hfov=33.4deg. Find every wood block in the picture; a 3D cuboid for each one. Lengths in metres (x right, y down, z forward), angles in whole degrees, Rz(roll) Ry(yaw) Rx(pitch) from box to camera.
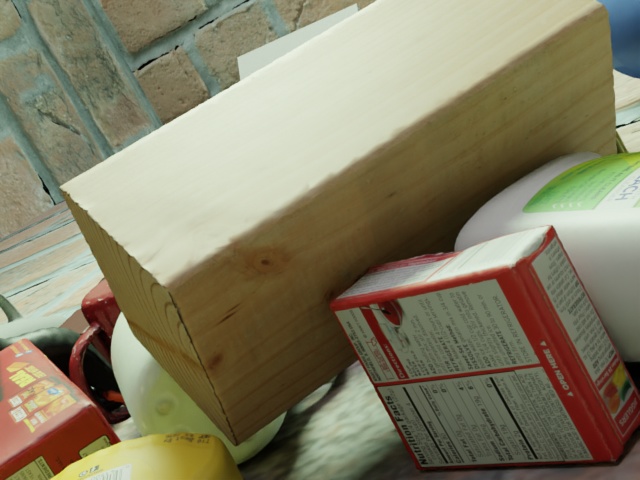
[{"bbox_3d":[0.016,-0.024,0.438,0.205,0.090,0.091,-34,43,-19],"label":"wood block"}]

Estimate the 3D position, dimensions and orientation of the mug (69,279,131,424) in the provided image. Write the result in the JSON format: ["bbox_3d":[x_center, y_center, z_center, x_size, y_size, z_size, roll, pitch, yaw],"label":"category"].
[{"bbox_3d":[-0.093,0.056,0.615,0.117,0.081,0.093,-36,14,-31],"label":"mug"}]

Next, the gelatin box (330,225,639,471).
[{"bbox_3d":[0.054,0.039,0.361,0.089,0.073,0.030,-16,17,49],"label":"gelatin box"}]

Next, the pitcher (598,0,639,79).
[{"bbox_3d":[0.239,-0.146,0.615,0.149,0.145,0.243,-18,6,-9],"label":"pitcher"}]

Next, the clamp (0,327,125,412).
[{"bbox_3d":[-0.187,0.078,0.625,0.171,0.120,0.039,-5,37,-41],"label":"clamp"}]

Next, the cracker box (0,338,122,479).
[{"bbox_3d":[-0.200,0.143,0.505,0.213,0.072,0.164,-34,19,-19],"label":"cracker box"}]

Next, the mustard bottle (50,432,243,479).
[{"bbox_3d":[-0.068,0.124,0.327,0.096,0.058,0.191,-22,12,0],"label":"mustard bottle"}]

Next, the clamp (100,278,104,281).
[{"bbox_3d":[-0.129,0.027,0.932,0.164,0.036,0.210,-26,7,-28],"label":"clamp"}]

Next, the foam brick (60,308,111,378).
[{"bbox_3d":[-0.155,0.077,0.747,0.053,0.051,0.078,-23,13,23],"label":"foam brick"}]

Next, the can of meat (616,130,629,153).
[{"bbox_3d":[0.094,-0.015,0.539,0.083,0.057,0.102,-40,15,-33],"label":"can of meat"}]

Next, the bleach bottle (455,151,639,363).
[{"bbox_3d":[0.164,-0.005,0.322,0.102,0.068,0.251,-29,13,-39],"label":"bleach bottle"}]
